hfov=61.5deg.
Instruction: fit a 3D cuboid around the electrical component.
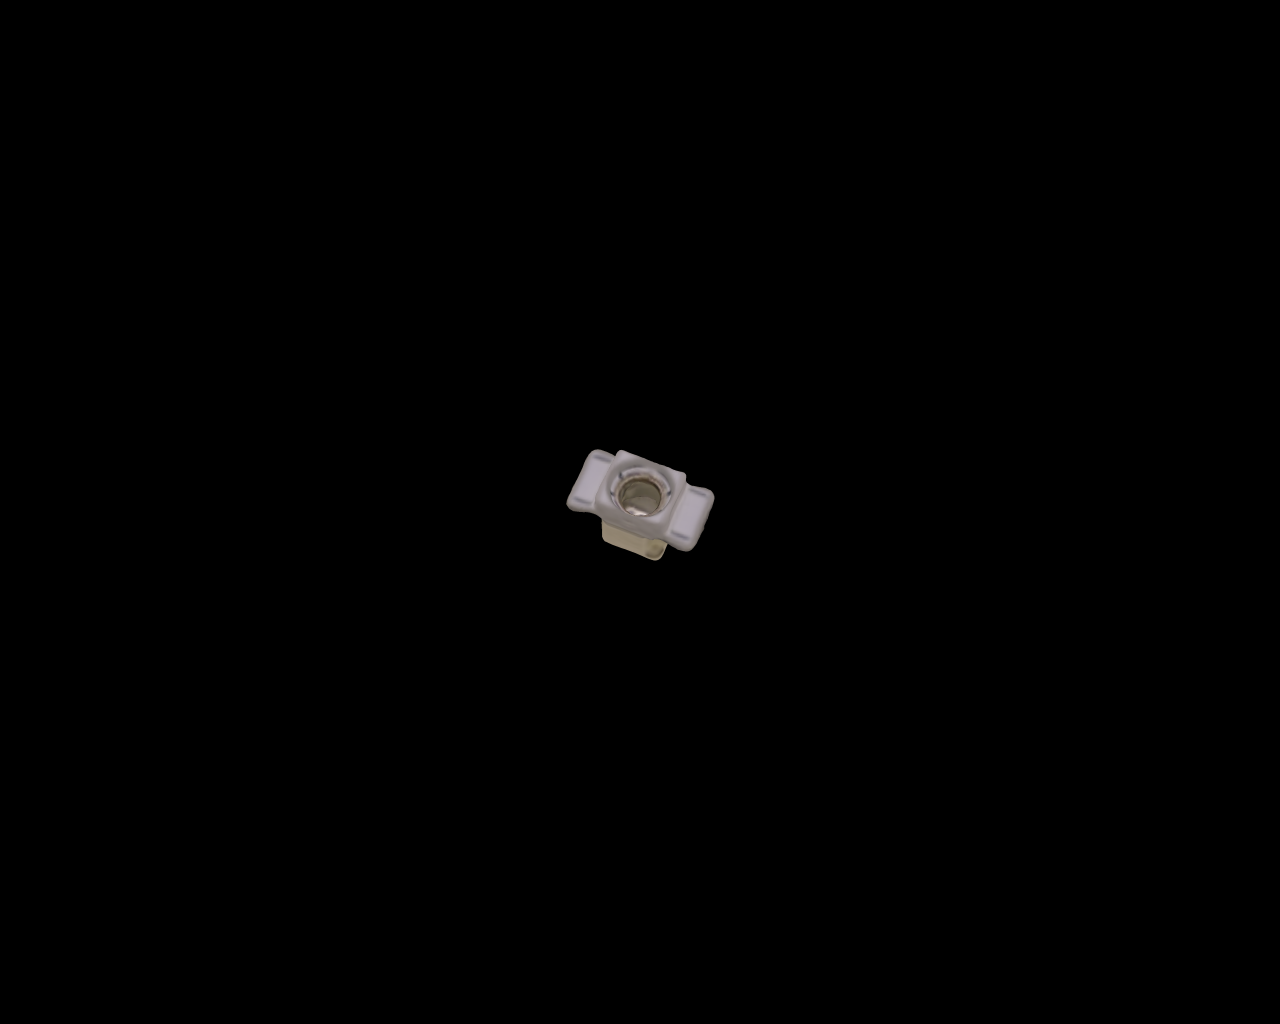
[{"bbox_3d":[0.001,-0.003,0.650,0.081,0.042,0.063,22,-24,10],"label":"electrical component"}]
